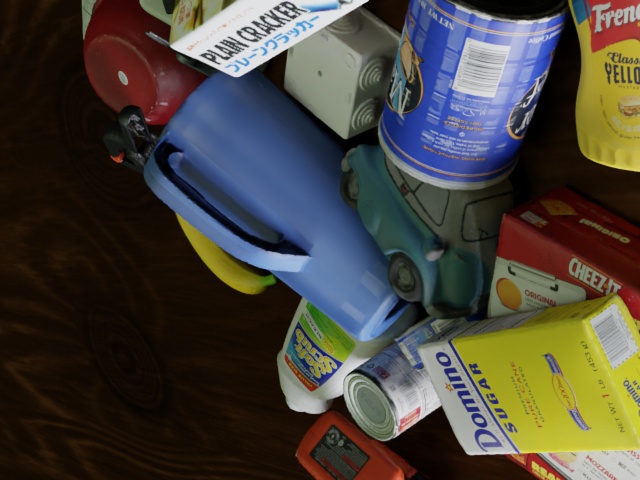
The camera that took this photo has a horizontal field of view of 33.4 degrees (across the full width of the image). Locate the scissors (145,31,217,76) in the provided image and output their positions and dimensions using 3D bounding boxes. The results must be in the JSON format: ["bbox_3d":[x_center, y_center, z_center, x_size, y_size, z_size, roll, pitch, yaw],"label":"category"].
[{"bbox_3d":[-0.100,-0.152,0.951,0.096,0.016,0.202,34,-174,-5],"label":"scissors"}]

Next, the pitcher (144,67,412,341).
[{"bbox_3d":[-0.022,-0.026,0.894,0.243,0.149,0.145,41,170,12],"label":"pitcher"}]

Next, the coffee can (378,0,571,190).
[{"bbox_3d":[0.101,-0.118,0.715,0.103,0.102,0.140,44,143,28],"label":"coffee can"}]

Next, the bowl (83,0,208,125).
[{"bbox_3d":[-0.186,-0.177,1.084,0.162,0.055,0.162,20,132,23],"label":"bowl"}]

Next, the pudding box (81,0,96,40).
[{"bbox_3d":[-0.218,-0.245,1.141,0.090,0.039,0.114,41,140,31],"label":"pudding box"}]

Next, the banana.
[{"bbox_3d":[-0.112,-0.004,1.171,0.198,0.037,0.070,47,123,21],"label":"banana"}]

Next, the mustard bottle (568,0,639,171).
[{"bbox_3d":[0.190,-0.136,0.617,0.096,0.058,0.191,15,124,46],"label":"mustard bottle"}]

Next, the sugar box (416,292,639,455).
[{"bbox_3d":[0.146,0.096,0.725,0.177,0.048,0.093,-22,93,55],"label":"sugar box"}]

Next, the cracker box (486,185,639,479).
[{"bbox_3d":[0.199,0.091,0.759,0.164,0.072,0.214,35,137,36],"label":"cracker box"}]

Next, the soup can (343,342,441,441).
[{"bbox_3d":[0.078,0.120,0.921,0.069,0.102,0.068,34,138,37],"label":"soup can"}]

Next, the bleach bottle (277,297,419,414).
[{"bbox_3d":[0.012,0.111,1.049,0.103,0.068,0.251,52,148,19],"label":"bleach bottle"}]

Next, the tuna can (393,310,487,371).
[{"bbox_3d":[0.104,0.071,0.864,0.034,0.086,0.086,57,148,6],"label":"tuna can"}]

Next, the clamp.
[{"bbox_3d":[-0.171,-0.087,1.103,0.120,0.039,0.172,44,167,-15],"label":"clamp"}]

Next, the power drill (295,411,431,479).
[{"bbox_3d":[0.071,0.233,0.973,0.185,0.057,0.187,34,174,36],"label":"power drill"}]
